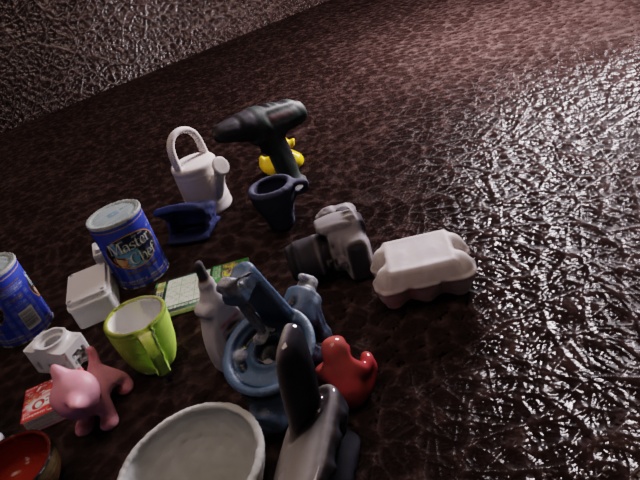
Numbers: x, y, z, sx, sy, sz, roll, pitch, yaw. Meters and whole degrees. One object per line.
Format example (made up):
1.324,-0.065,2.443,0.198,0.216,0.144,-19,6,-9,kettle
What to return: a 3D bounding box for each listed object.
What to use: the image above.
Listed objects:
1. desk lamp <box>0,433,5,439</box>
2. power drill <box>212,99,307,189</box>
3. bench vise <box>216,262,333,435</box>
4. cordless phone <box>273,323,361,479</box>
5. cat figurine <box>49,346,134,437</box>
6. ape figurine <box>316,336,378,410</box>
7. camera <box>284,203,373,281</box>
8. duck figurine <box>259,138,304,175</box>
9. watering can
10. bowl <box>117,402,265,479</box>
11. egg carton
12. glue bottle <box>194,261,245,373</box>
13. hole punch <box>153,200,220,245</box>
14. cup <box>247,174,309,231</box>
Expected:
-0.511,0.222,0.746,0.118,0.214,0.202,-23,32,-8,desk lamp
-0.105,-0.186,1.195,0.075,0.209,0.230,14,43,41,power drill
-0.066,0.099,0.715,0.121,0.220,0.207,-12,32,9,bench vise
-0.026,0.190,0.585,0.094,0.185,0.147,-9,32,14,cordless phone
-0.319,0.201,0.777,0.067,0.118,0.127,-13,31,7,cat figurine
0.027,0.155,0.703,0.077,0.092,0.076,-7,33,17,ape figurine
0.009,0.003,0.944,0.137,0.101,0.143,-18,31,-1,camera
-0.098,-0.206,1.340,0.104,0.086,0.077,-14,31,6,duck figurine
-0.261,-0.152,1.232,0.172,0.194,0.101,-5,33,20,watering can
-0.130,0.265,0.625,0.167,0.075,0.167,-13,32,8,bowl
0.150,0.042,0.843,0.150,0.069,0.107,-14,31,6,egg carton
-0.140,0.101,0.794,0.037,0.173,0.078,7,39,35,glue bottle
-0.275,-0.052,1.181,0.108,0.091,0.101,-8,33,16,hole punch
-0.070,-0.071,1.105,0.117,0.095,0.091,-14,31,6,cup
